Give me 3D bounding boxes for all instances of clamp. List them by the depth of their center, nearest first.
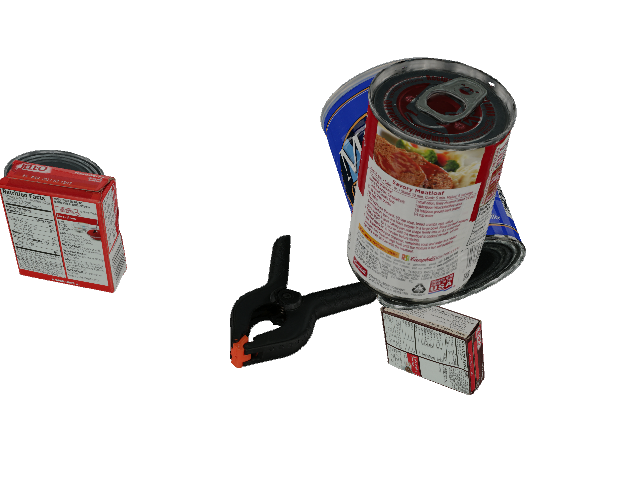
[{"bbox_3d":[-0.038,0.057,1.031,0.120,0.039,0.171,30,43,31],"label":"clamp"}]

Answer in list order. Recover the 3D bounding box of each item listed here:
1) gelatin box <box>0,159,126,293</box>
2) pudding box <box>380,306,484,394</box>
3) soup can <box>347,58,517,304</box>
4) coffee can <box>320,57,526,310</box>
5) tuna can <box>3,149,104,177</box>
[{"bbox_3d":[-0.176,-0.010,0.738,0.073,0.089,0.030,10,43,9],"label":"gelatin box"},{"bbox_3d":[0.125,0.114,1.190,0.114,0.090,0.039,17,45,29],"label":"pudding box"},{"bbox_3d":[0.051,-0.027,0.517,0.068,0.102,0.068,4,43,-4],"label":"soup can"},{"bbox_3d":[0.067,-0.037,0.725,0.102,0.140,0.103,-14,-24,-6],"label":"coffee can"},{"bbox_3d":[-0.234,-0.044,0.938,0.086,0.034,0.086,8,32,-6],"label":"tuna can"}]
